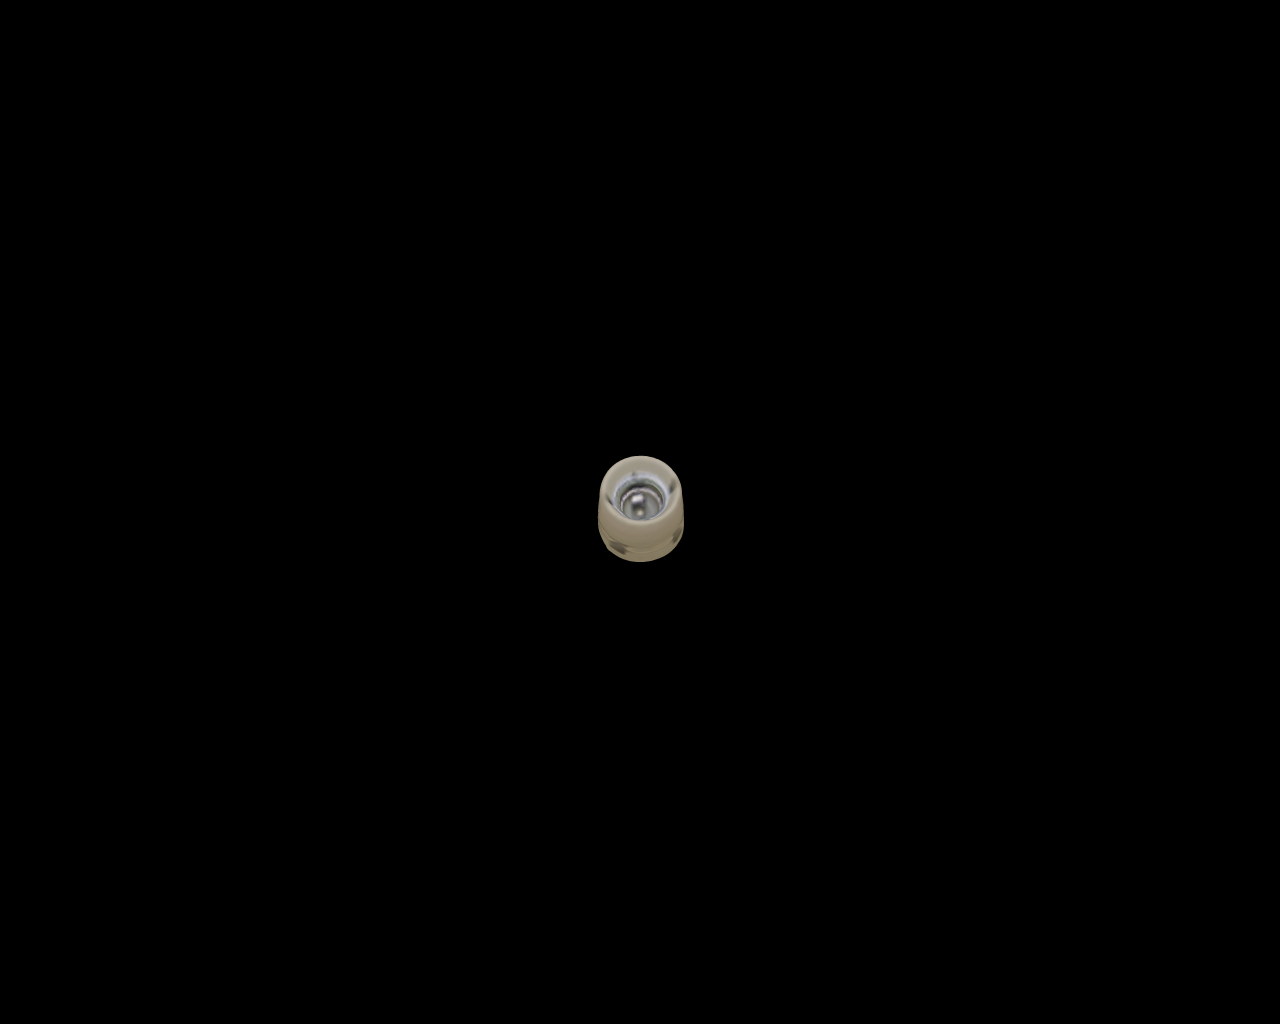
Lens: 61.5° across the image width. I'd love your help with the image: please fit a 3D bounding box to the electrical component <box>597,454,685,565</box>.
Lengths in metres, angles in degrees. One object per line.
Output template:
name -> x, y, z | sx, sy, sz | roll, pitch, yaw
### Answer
electrical component -> 0.001, -0.003, 0.650 | 0.055, 0.055, 0.047 | 0, -28, 0
